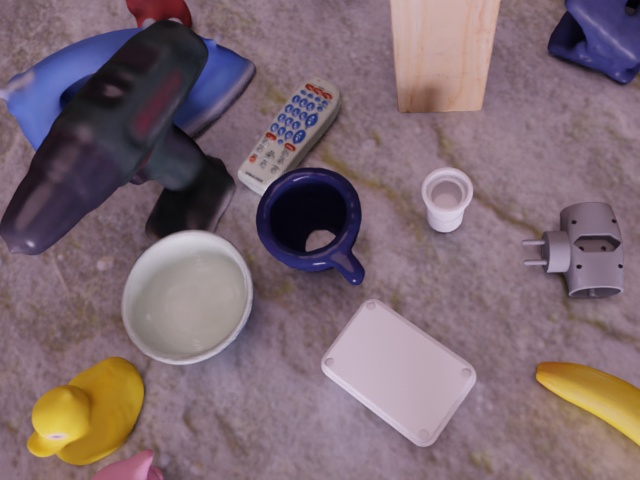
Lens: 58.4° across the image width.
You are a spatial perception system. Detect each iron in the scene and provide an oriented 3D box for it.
[{"bbox_3d":[-0.200,-0.163,0.586,0.258,0.141,0.118,-27,68,0],"label":"iron"}]

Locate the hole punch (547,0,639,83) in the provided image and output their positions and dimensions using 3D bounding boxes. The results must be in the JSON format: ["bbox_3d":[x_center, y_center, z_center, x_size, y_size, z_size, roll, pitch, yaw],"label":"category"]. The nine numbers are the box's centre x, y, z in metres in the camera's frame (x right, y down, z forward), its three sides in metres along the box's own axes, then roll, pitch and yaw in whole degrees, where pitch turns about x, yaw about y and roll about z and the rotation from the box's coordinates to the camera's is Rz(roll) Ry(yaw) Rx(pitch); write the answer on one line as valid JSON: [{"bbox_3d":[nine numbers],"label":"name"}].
[{"bbox_3d":[0.293,-0.227,0.553,0.101,0.091,0.109,30,78,18],"label":"hole punch"}]

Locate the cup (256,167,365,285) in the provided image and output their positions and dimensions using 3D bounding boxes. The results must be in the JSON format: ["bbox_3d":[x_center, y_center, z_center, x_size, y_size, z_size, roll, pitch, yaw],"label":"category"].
[{"bbox_3d":[0.005,0.002,0.519,0.092,0.095,0.117,-38,69,-5],"label":"cup"}]

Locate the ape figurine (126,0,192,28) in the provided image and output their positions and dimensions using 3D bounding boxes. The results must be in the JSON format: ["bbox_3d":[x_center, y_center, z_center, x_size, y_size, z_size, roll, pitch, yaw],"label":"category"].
[{"bbox_3d":[-0.193,-0.266,0.648,0.076,0.092,0.078,4,71,11],"label":"ape figurine"}]

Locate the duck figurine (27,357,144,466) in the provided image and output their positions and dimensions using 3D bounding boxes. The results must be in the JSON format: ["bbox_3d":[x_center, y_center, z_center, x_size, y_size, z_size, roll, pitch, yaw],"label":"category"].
[{"bbox_3d":[-0.212,0.149,0.508,0.077,0.086,0.105,33,79,19],"label":"duck figurine"}]

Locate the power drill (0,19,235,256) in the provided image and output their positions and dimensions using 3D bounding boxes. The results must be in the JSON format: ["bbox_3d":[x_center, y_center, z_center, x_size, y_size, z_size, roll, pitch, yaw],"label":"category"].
[{"bbox_3d":[-0.154,-0.063,0.507,0.075,0.209,0.230,18,75,15],"label":"power drill"}]

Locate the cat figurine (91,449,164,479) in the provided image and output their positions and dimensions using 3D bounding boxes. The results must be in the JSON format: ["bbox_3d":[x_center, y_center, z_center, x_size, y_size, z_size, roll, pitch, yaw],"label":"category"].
[{"bbox_3d":[-0.170,0.222,0.458,0.128,0.118,0.067,-31,68,-2],"label":"cat figurine"}]
